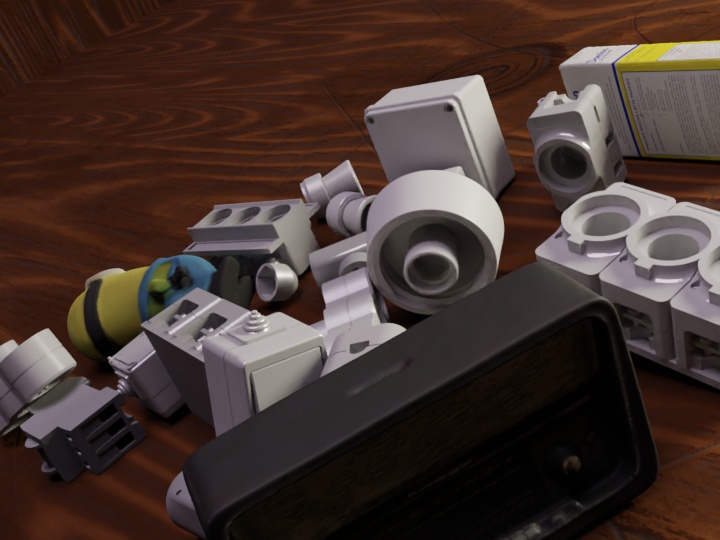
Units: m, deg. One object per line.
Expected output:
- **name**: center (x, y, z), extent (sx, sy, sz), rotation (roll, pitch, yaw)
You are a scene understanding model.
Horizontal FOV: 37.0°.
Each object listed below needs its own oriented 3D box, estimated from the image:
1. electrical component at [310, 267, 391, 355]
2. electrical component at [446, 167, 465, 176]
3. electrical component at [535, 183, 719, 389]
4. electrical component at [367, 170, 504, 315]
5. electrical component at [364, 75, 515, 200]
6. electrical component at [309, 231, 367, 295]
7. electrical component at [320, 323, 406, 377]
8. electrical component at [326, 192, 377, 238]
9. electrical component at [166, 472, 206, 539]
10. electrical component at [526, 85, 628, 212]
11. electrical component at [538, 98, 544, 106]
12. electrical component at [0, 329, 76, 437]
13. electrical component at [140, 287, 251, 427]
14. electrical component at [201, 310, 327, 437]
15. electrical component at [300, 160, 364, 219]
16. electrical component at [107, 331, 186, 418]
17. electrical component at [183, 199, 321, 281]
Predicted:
- **electrical component**: center (-0.016, 0.053, 0.812), extent (0.074, 0.052, 0.138), rotation (-22, 25, 7)
- **electrical component**: center (0.059, -0.047, 0.948), extent (0.066, 0.047, 0.076), rotation (-11, 29, 31)
- **electrical component**: center (0.195, 0.004, 0.665), extent (0.089, 0.061, 0.150), rotation (-38, 40, -26)
- **electrical component**: center (0.056, -0.015, 0.821), extent (0.108, 0.108, 0.060), rotation (-16, 32, 18)
- **electrical component**: center (0.074, -0.116, 0.998), extent (0.109, 0.108, 0.056), rotation (-2, 31, 40)
- **electrical component**: center (0.000, 0.000, 0.914), extent (0.077, 0.043, 0.079), rotation (-21, 26, 7)
- **electrical component**: center (0.014, 0.089, 0.660), extent (0.054, 0.095, 0.059), rotation (-13, 27, 20)
- **electrical component**: center (0.000, -0.050, 1.012), extent (0.045, 0.045, 0.055), rotation (-37, 27, -25)
- **electrical component**: center (-0.072, 0.146, 0.691), extent (0.079, 0.043, 0.077), rotation (-31, 24, -34)
- **electrical component**: center (0.178, -0.097, 0.887), extent (0.050, 0.089, 0.055), rotation (-5, 31, 37)
- **electrical component**: center (0.177, -0.128, 0.983), extent (0.035, 0.061, 0.035), rotation (-20, 25, 10)
- **electrical component**: center (-0.300, 0.085, 0.918), extent (0.052, 0.073, 0.138), rotation (-39, -1, -44)
- **electrical component**: center (-0.089, 0.074, 0.793), extent (0.062, 0.089, 0.150), rotation (-36, 27, -22)
- **electrical component**: center (-0.056, 0.072, 0.679), extent (0.062, 0.096, 0.061), rotation (-19, 24, -32)
- **electrical component**: center (-0.028, -0.081, 1.099), extent (0.055, 0.045, 0.045), rotation (-24, 25, 3)
- **electrical component**: center (-0.156, 0.079, 0.882), extent (0.096, 0.061, 0.062), rotation (-41, 22, -20)
- **electrical component**: center (-0.100, -0.028, 1.037), extent (0.121, 0.063, 0.078), rotation (-1, 34, 42)
